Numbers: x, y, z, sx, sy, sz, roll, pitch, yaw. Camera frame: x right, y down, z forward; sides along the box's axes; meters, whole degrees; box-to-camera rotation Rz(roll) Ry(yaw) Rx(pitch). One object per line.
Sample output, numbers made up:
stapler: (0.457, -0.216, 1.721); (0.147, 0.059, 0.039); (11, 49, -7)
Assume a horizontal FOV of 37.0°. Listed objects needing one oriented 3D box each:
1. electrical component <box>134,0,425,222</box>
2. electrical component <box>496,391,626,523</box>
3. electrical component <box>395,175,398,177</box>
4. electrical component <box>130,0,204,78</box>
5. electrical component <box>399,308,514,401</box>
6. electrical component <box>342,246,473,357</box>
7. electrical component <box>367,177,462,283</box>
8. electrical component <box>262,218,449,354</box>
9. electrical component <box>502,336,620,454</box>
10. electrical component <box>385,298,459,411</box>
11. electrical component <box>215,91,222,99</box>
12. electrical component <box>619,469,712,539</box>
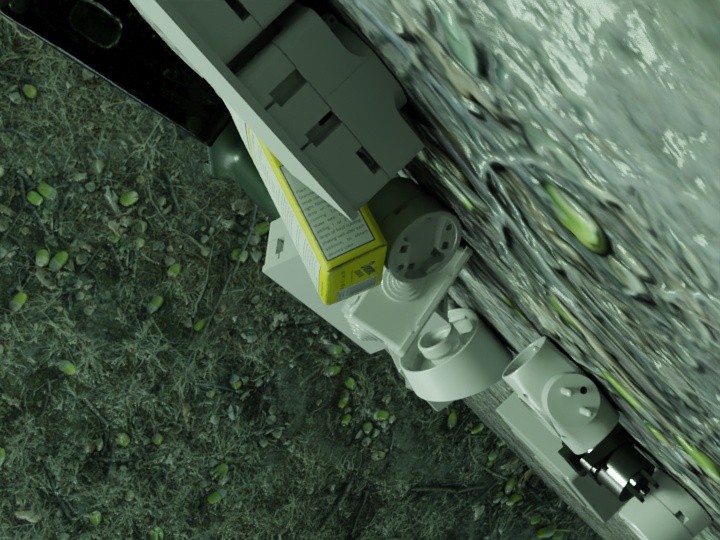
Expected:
electrical component: (-0.056, -0.121, 0.528); (0.186, 0.060, 0.105); (47, 177, -27)
electrical component: (0.192, 0.161, 0.979); (0.109, 0.056, 0.108); (44, 177, 43)
electrical component: (-0.017, -0.073, 0.781); (0.099, 0.048, 0.100); (47, 177, -16)
electrical component: (-0.116, -0.177, 0.744); (0.080, 0.051, 0.080); (46, 178, 2)
electrical component: (0.090, 0.085, 1.040); (0.064, 0.099, 0.099); (54, 175, -23)
electrical component: (0.030, 0.009, 0.769); (0.048, 0.099, 0.100); (34, 179, -5)
electrical component: (0.030, -0.027, 0.693); (0.047, 0.055, 0.055); (49, 180, 40)
electrical component: (0.000, 0.000, 0.938); (0.150, 0.089, 0.061); (40, -140, -37)
electrical component: (0.144, 0.090, 0.753); (0.077, 0.044, 0.079); (46, 177, -1)
electrical component: (0.088, 0.092, 1.138); (0.099, 0.100, 0.048); (48, -170, -36)
electrical component: (-0.084, -0.143, 0.855); (0.043, 0.043, 0.081); (48, 177, -36)
electrical component: (0.234, 0.189, 0.828); (0.055, 0.047, 0.055); (46, 177, 3)
